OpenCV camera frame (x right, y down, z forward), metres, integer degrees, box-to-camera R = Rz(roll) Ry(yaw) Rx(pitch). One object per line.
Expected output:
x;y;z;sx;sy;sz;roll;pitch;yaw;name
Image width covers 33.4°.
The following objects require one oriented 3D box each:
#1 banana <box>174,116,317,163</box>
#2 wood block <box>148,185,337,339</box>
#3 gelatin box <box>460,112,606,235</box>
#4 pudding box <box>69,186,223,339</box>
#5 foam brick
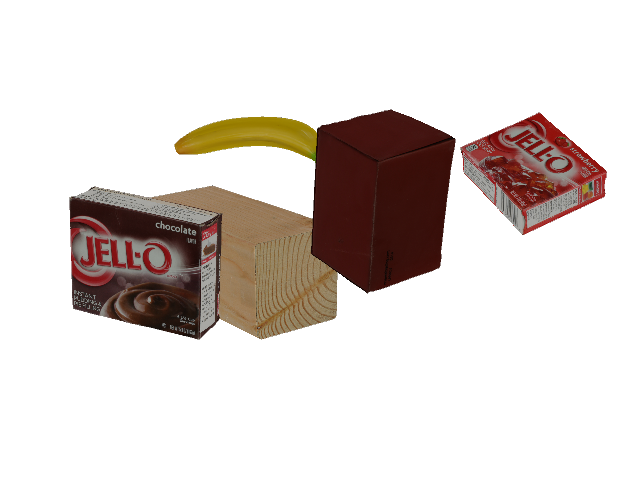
-0.080;-0.126;1.318;0.198;0.037;0.069;6;40;16;banana
-0.082;0.015;1.013;0.090;0.090;0.206;-13;20;-36;wood block
0.159;-0.053;0.804;0.073;0.030;0.089;-24;45;-12;gelatin box
-0.129;0.015;0.785;0.114;0.090;0.039;11;23;18;pudding box
0.031;-0.022;0.558;0.052;0.078;0.051;-17;35;-33;foam brick
